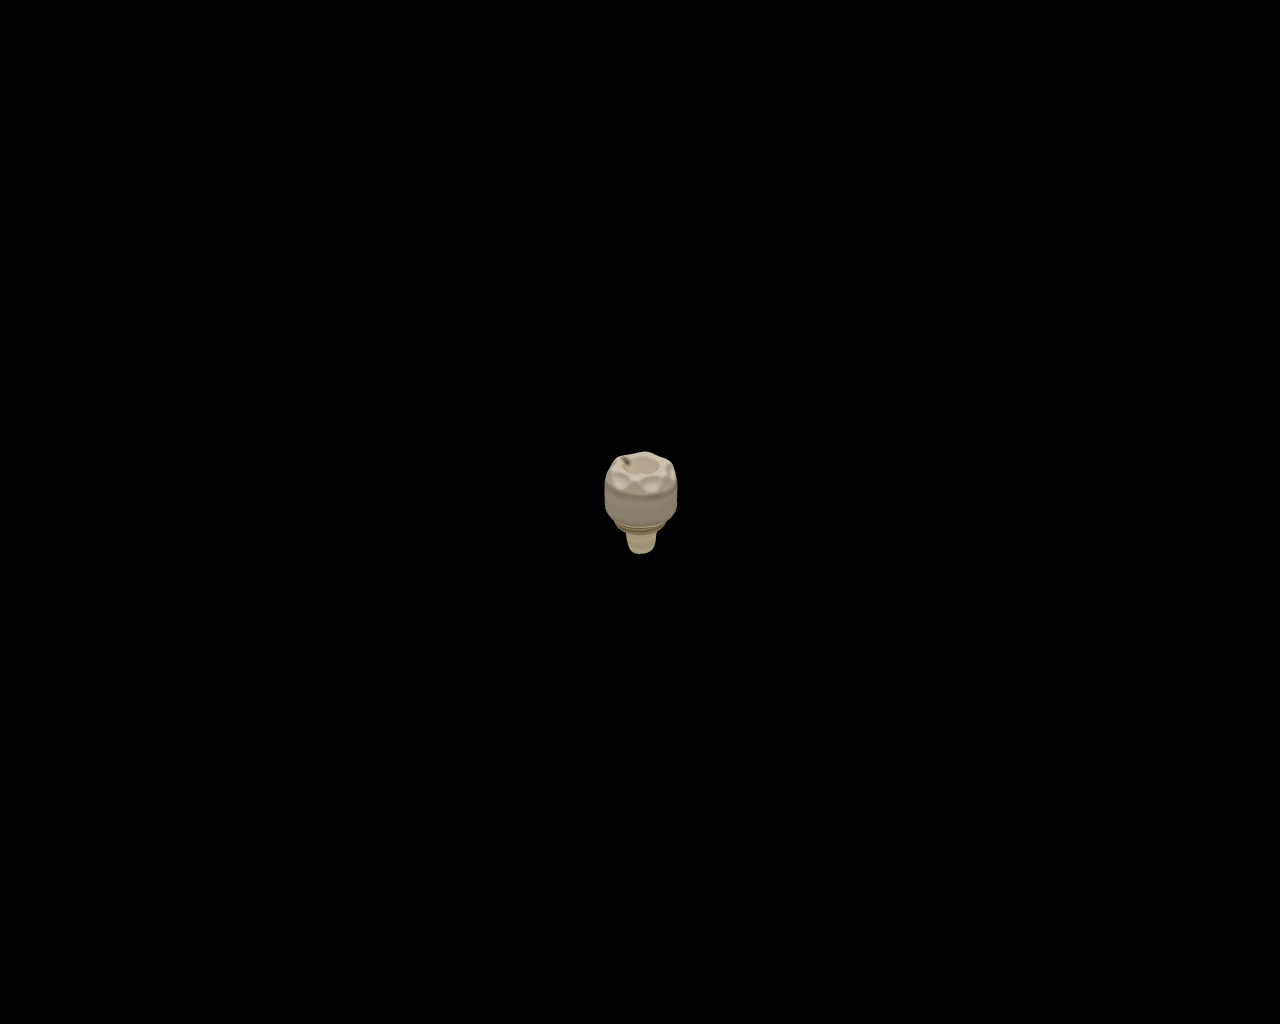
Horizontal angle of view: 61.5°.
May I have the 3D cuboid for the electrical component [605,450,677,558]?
[{"bbox_3d":[0.001,-0.003,0.650,0.043,0.062,0.043,0,31,0],"label":"electrical component"}]
